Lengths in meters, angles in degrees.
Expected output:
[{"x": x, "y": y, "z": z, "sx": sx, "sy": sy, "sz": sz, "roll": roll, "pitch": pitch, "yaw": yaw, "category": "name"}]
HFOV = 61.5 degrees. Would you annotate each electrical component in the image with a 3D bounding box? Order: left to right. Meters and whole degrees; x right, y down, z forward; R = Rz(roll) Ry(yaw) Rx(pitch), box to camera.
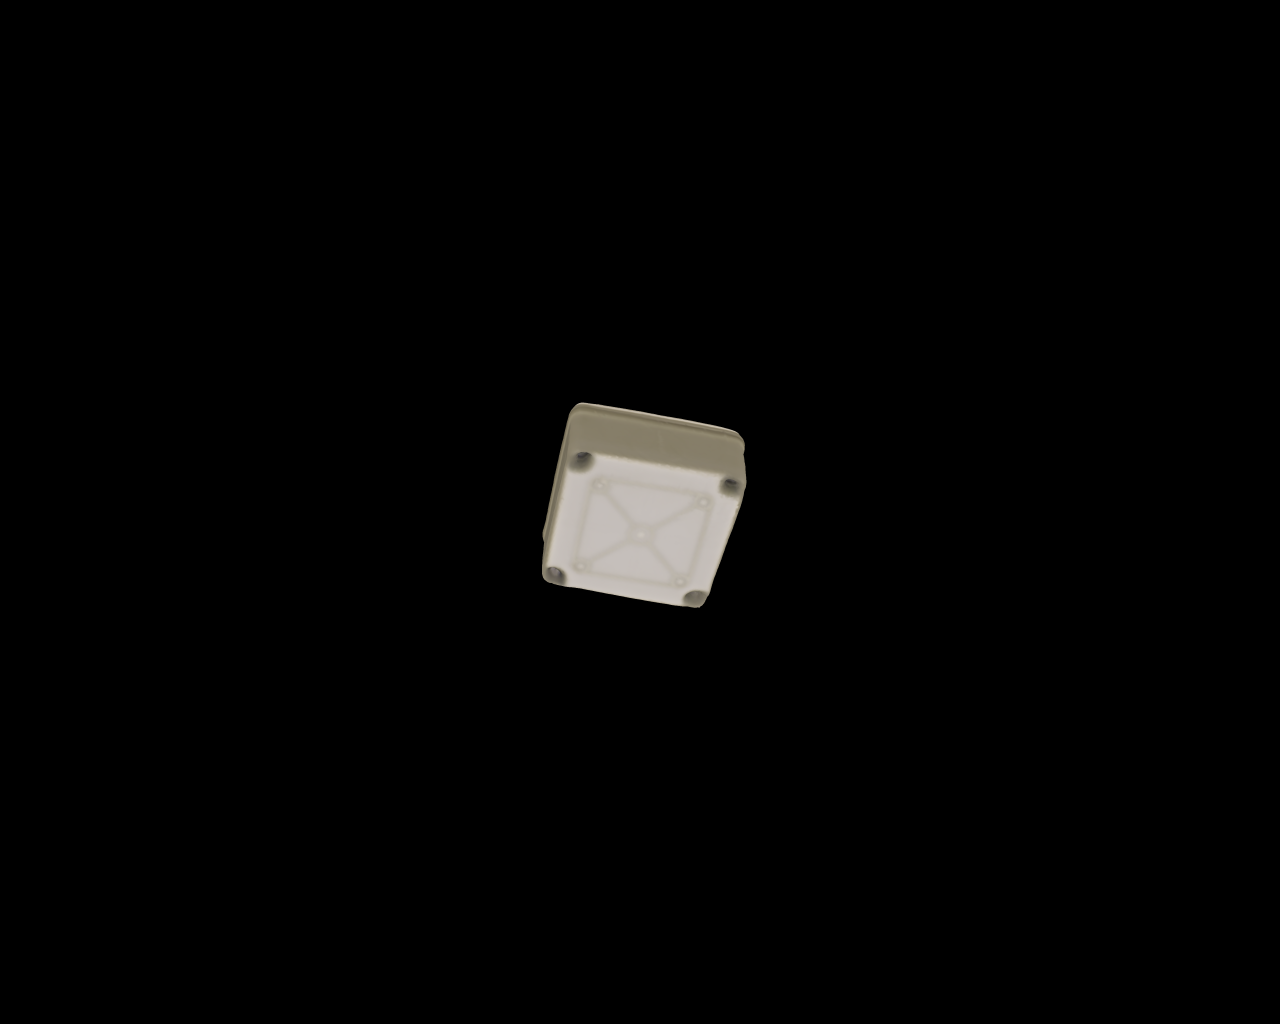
[{"x": 0.001, "y": -0.003, "z": 0.650, "sx": 0.109, "sy": 0.108, "sz": 0.056, "roll": 10, "pitch": 36, "yaw": -8, "category": "electrical component"}]
